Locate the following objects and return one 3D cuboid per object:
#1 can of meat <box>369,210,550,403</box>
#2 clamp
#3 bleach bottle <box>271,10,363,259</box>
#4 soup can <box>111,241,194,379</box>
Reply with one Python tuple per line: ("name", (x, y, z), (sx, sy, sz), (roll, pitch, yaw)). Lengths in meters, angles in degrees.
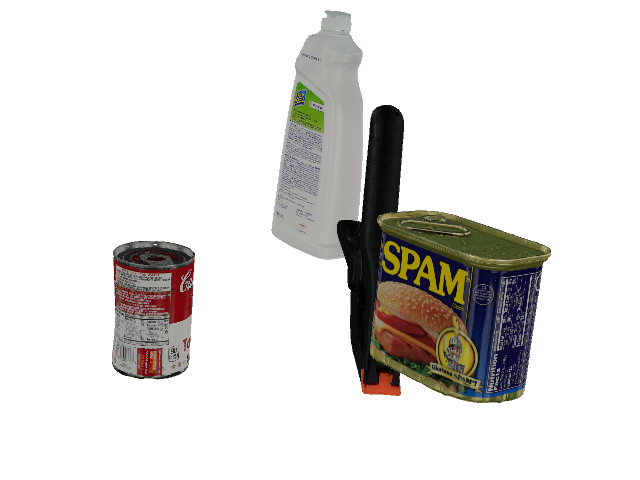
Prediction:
("can of meat", (0.074, 0.036, 0.601), (0.057, 0.084, 0.102), (-6, 19, -37))
("clamp", (0.042, 0.014, 0.802), (0.036, 0.210, 0.165), (4, -41, -8))
("bleach bottle", (0.008, -0.114, 1.132), (0.067, 0.251, 0.103), (-11, 26, -43))
("soup can", (-0.143, 0.059, 0.904), (0.068, 0.102, 0.068), (4, 16, -1))
